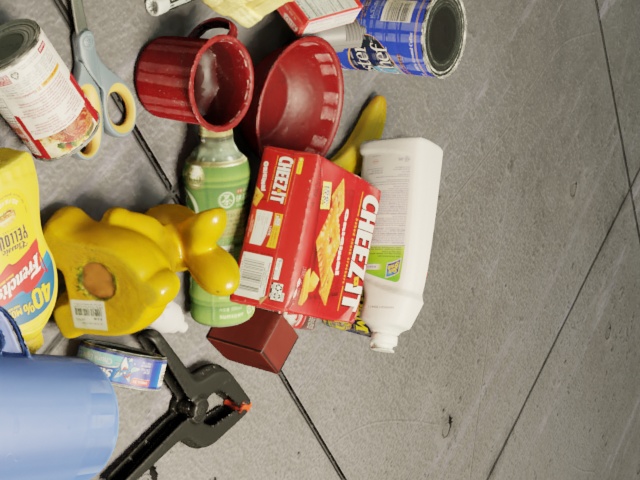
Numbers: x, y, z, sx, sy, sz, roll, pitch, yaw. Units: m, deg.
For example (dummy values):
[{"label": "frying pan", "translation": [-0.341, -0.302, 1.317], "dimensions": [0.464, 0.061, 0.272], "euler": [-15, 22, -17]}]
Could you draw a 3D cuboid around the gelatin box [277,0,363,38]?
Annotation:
[{"label": "gelatin box", "translation": [-0.009, -0.264, 1.165], "dimensions": [0.089, 0.073, 0.030], "euler": [-25, 162, -37]}]

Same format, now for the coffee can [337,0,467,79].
[{"label": "coffee can", "translation": [0.088, -0.247, 1.259], "dimensions": [0.102, 0.141, 0.103], "euler": [-22, 117, -51]}]

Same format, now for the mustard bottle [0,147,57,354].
[{"label": "mustard bottle", "translation": [-0.269, 0.026, 0.899], "dimensions": [0.096, 0.058, 0.191], "euler": [-37, 129, -47]}]

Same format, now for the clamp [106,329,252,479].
[{"label": "clamp", "translation": [-0.147, 0.188, 1.144], "dimensions": [0.209, 0.036, 0.164], "euler": [24, 81, -58]}]

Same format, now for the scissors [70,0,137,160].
[{"label": "scissors", "translation": [-0.202, -0.174, 0.974], "dimensions": [0.096, 0.016, 0.202], "euler": [-11, 109, -55]}]

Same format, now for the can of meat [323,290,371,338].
[{"label": "can of meat", "translation": [0.045, 0.070, 1.345], "dimensions": [0.057, 0.084, 0.102], "euler": [-39, 130, -43]}]

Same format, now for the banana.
[{"label": "banana", "translation": [0.033, -0.108, 1.315], "dimensions": [0.197, 0.037, 0.069], "euler": [-42, 135, -41]}]

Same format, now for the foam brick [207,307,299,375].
[{"label": "foam brick", "translation": [-0.074, 0.109, 1.190], "dimensions": [0.051, 0.078, 0.053], "euler": [-63, 145, -24]}]

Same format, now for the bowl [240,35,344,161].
[{"label": "bowl", "translation": [-0.040, -0.148, 1.173], "dimensions": [0.161, 0.055, 0.162], "euler": [-33, 132, -47]}]

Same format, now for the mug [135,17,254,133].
[{"label": "mug", "translation": [-0.120, -0.165, 1.036], "dimensions": [0.093, 0.082, 0.117], "euler": [38, 69, -53]}]

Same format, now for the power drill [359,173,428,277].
[{"label": "power drill", "translation": [0.091, -0.015, 1.413], "dimensions": [0.184, 0.057, 0.187], "euler": [-42, 129, -36]}]

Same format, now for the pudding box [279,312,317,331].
[{"label": "pudding box", "translation": [-0.033, 0.048, 1.265], "dimensions": [0.089, 0.039, 0.113], "euler": [13, 88, -55]}]

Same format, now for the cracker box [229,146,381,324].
[{"label": "cracker box", "translation": [-0.008, 0.001, 1.154], "dimensions": [0.213, 0.072, 0.164], "euler": [20, 82, -67]}]

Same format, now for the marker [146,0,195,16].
[{"label": "marker", "translation": [-0.125, -0.247, 1.059], "dimensions": [0.120, 0.020, 0.020], "euler": [-36, 128, -45]}]

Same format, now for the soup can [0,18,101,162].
[{"label": "soup can", "translation": [-0.238, -0.124, 0.890], "dimensions": [0.068, 0.069, 0.102], "euler": [-57, 140, -28]}]

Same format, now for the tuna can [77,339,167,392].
[{"label": "tuna can", "translation": [-0.190, 0.120, 1.017], "dimensions": [0.086, 0.086, 0.034], "euler": [18, 84, -56]}]

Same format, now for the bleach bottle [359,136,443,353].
[{"label": "bleach bottle", "translation": [0.083, 0.007, 1.262], "dimensions": [0.068, 0.103, 0.251], "euler": [21, 72, -47]}]

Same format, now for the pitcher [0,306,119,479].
[{"label": "pitcher", "translation": [-0.278, 0.132, 0.830], "dimensions": [0.149, 0.145, 0.242], "euler": [-42, 150, 27]}]
